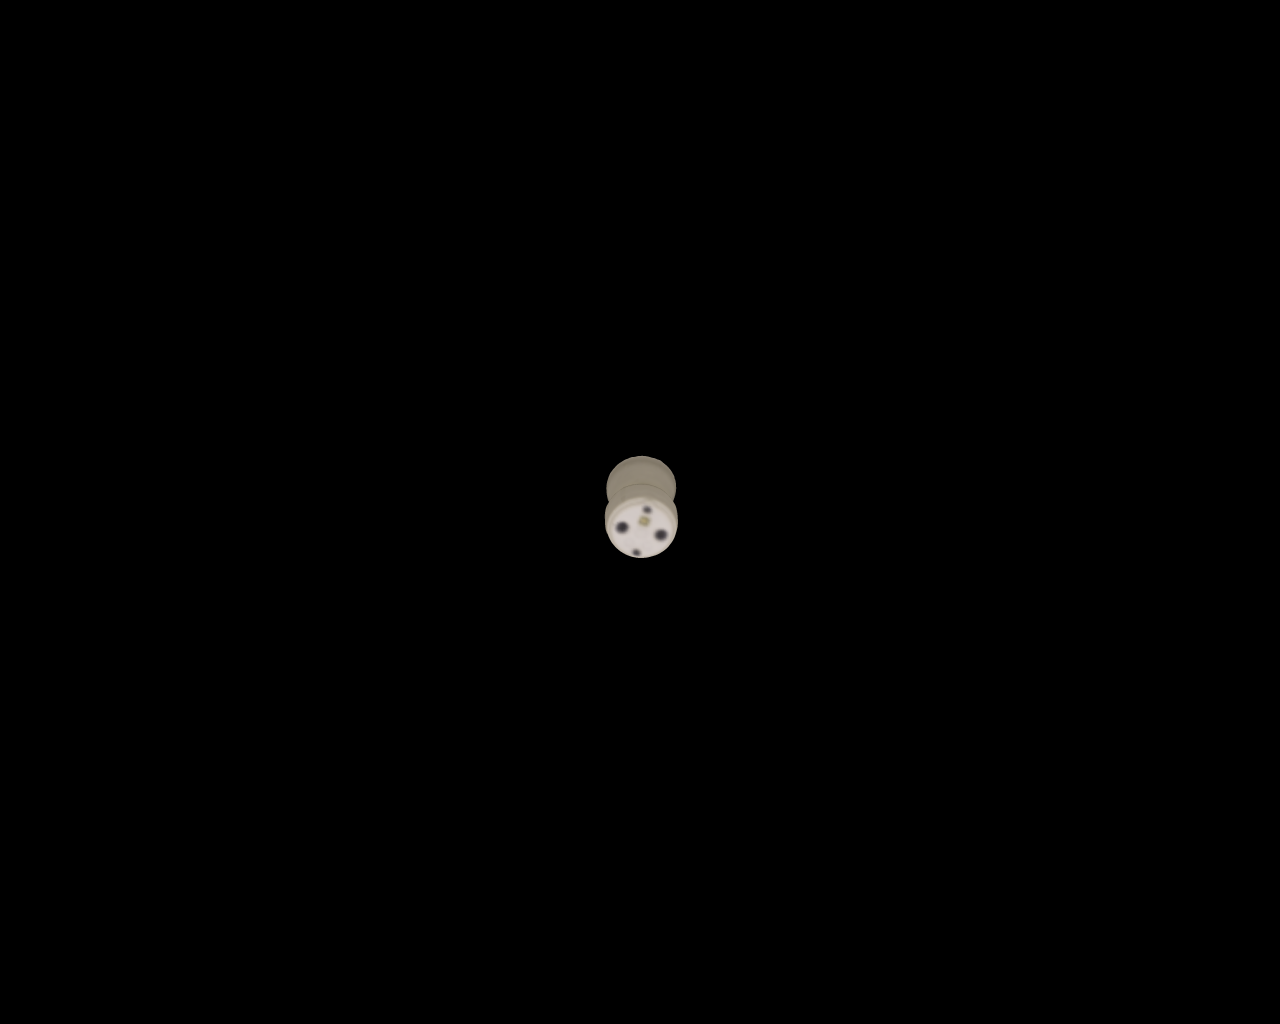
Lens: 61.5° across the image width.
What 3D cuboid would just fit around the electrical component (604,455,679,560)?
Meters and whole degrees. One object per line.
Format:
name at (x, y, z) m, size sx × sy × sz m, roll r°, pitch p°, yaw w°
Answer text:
electrical component at (0.001, -0.003, 0.650) m, size 0.045 × 0.044 × 0.055 m, roll 0°, pitch 30°, yaw 0°
